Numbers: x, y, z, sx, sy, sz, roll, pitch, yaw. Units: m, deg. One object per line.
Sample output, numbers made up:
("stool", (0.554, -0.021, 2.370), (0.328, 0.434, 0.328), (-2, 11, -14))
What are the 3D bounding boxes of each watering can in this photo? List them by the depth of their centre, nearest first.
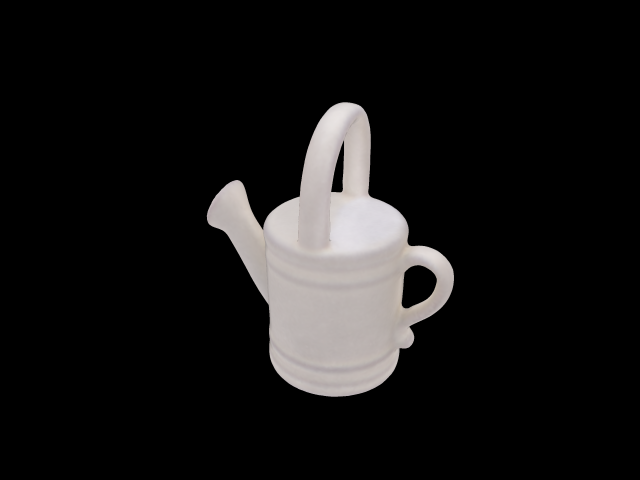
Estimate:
("watering can", (0.003, 0.002, 0.398), (0.173, 0.194, 0.101), (1, 29, 2))
